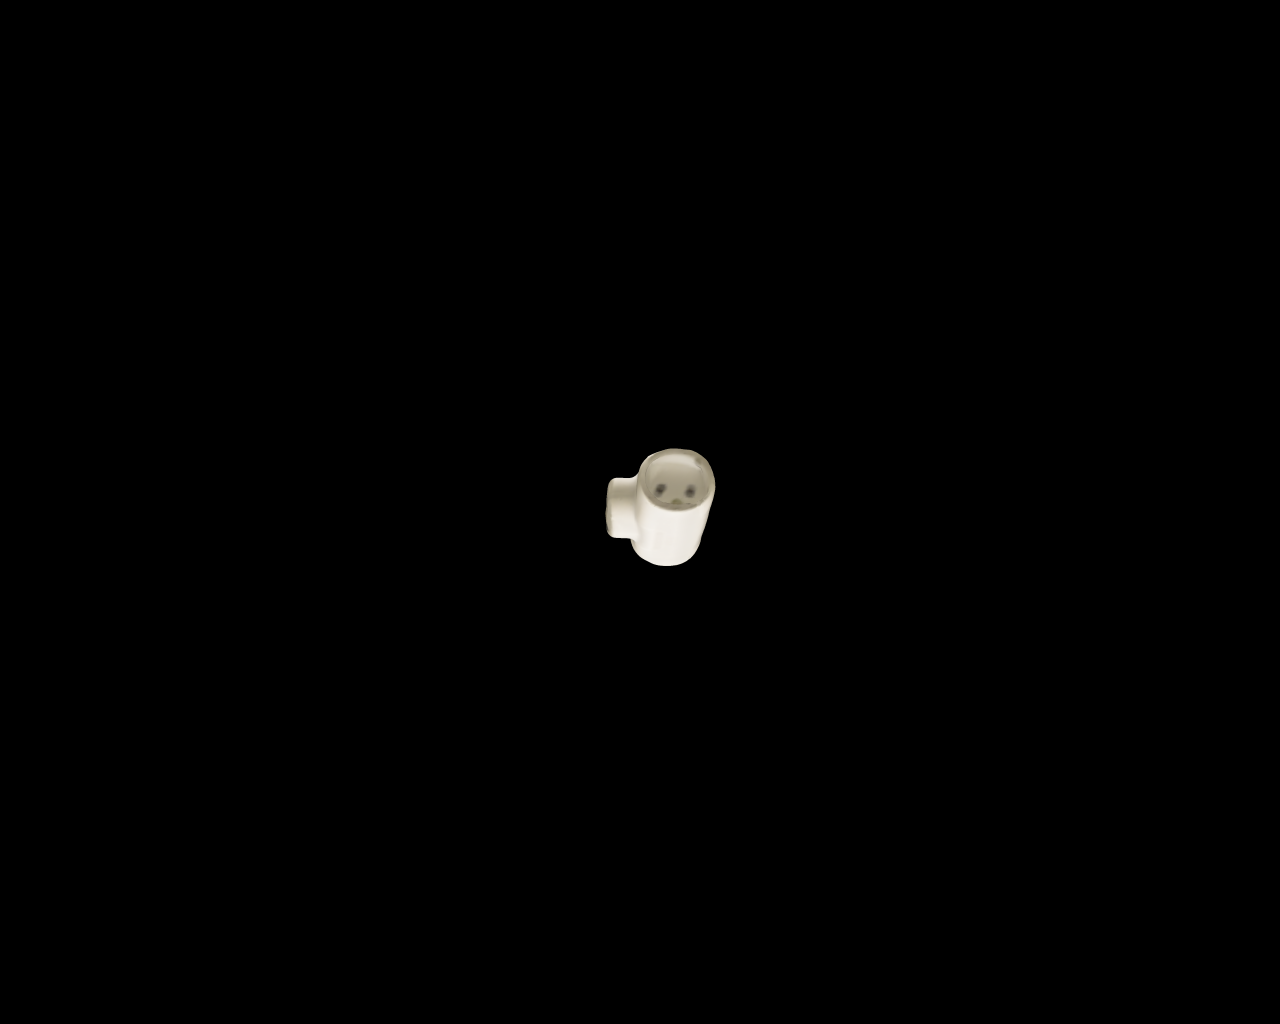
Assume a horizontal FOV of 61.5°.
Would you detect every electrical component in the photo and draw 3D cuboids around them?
[{"bbox_3d":[0.001,-0.003,0.650,0.079,0.043,0.077,2,-27,-3],"label":"electrical component"}]
